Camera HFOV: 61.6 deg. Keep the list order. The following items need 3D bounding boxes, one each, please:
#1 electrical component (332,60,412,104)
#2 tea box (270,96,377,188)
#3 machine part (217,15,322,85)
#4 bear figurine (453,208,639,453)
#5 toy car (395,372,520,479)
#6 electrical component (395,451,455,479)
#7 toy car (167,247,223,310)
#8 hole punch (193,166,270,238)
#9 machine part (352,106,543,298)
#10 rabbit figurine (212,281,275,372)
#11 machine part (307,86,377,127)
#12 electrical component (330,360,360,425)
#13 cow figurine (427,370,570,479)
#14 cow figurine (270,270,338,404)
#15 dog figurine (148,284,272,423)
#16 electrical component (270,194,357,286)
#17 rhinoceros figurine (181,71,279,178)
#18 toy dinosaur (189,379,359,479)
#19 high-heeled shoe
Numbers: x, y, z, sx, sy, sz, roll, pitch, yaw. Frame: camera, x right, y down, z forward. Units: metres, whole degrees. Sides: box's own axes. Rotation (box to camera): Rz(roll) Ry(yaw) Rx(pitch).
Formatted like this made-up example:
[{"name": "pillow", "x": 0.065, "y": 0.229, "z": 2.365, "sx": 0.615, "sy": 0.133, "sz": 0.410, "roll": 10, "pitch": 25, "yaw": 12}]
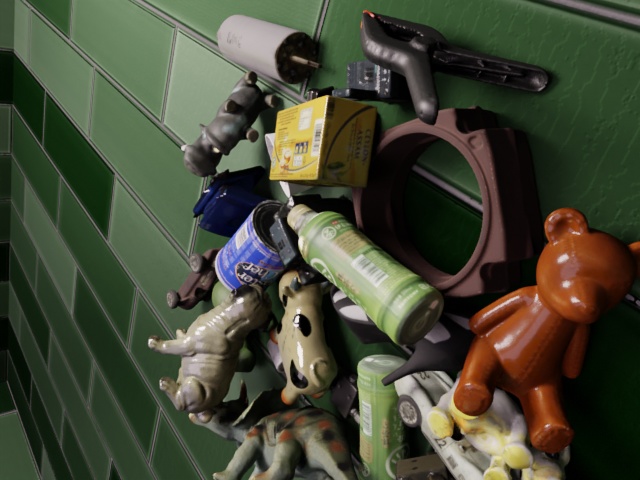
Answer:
[{"name": "electrical component", "x": 0.066, "y": -0.188, "z": 0.638, "sx": 0.075, "sy": 0.119, "sz": 0.047, "roll": 12, "pitch": 104, "yaw": 50}, {"name": "tea box", "x": -0.002, "y": -0.116, "z": 0.669, "sx": 0.170, "sy": 0.068, "sz": 0.098, "roll": -161, "pitch": 79, "yaw": -66}, {"name": "machine part", "x": -0.085, "y": -0.296, "z": 0.828, "sx": 0.243, "sy": 0.079, "sz": 0.079, "roll": 35, "pitch": 121, "yaw": 40}, {"name": "bear figurine", "x": 0.221, "y": 0.081, "z": 0.499, "sx": 0.120, "sy": 0.132, "sz": 0.195, "roll": 27, "pitch": 128, "yaw": 1}, {"name": "toy car", "x": 0.163, "y": 0.231, "z": 0.621, "sx": 0.202, "sy": 0.073, "sz": 0.056, "roll": 52, "pitch": 132, "yaw": 31}, {"name": "electrical component", "x": 0.133, "y": 0.291, "z": 0.648, "sx": 0.102, "sy": 0.078, "sz": 0.045, "roll": 57, "pitch": -161, "yaw": -85}, {"name": "toy car", "x": -0.228, "y": 0.078, "z": 1.042, "sx": 0.202, "sy": 0.089, "sz": 0.053, "roll": -46, "pitch": 60, "yaw": 41}, {"name": "hole punch", "x": -0.139, "y": -0.055, "z": 0.905, "sx": 0.142, "sy": 0.116, "sz": 0.092, "roll": -40, "pitch": 74, "yaw": 45}, {"name": "machine part", "x": 0.133, "y": -0.035, "z": 0.609, "sx": 0.201, "sy": 0.087, "sz": 0.201, "roll": -10, "pitch": 87, "yaw": 50}, {"name": "rabbit figurine", "x": -0.165, "y": 0.149, "z": 0.963, "sx": 0.159, "sy": 0.121, "sz": 0.170, "roll": -14, "pitch": 70, "yaw": 47}, {"name": "machine part", "x": 0.022, "y": -0.169, "z": 0.755, "sx": 0.139, "sy": 0.039, "sz": 0.084, "roll": 31, "pitch": 113, "yaw": 44}, {"name": "electrical component", "x": 0.042, "y": 0.227, "z": 0.799, "sx": 0.094, "sy": 0.021, "sz": 0.063, "roll": 44, "pitch": 126, "yaw": 41}, {"name": "cow figurine", "x": 0.204, "y": 0.213, "z": 0.571, "sx": 0.167, "sy": 0.098, "sz": 0.068, "roll": 42, "pitch": 122, "yaw": 14}, {"name": "cow figurine", "x": -0.024, "y": 0.133, "z": 0.807, "sx": 0.127, "sy": 0.085, "sz": 0.195, "roll": -51, "pitch": 45, "yaw": 51}, {"name": "dog figurine", "x": -0.144, "y": 0.175, "z": 0.833, "sx": 0.191, "sy": 0.121, "sz": 0.172, "roll": -25, "pitch": 92, "yaw": 17}, {"name": "electrical component", "x": -0.002, "y": -0.002, "z": 0.732, "sx": 0.058, "sy": 0.134, "sz": 0.115, "roll": -46, "pitch": 63, "yaw": 42}, {"name": "rhinoceros figurine", "x": -0.147, "y": -0.182, "z": 0.849, "sx": 0.112, "sy": 0.073, "sz": 0.190, "roll": -2, "pitch": 51, "yaw": 48}, {"name": "toy dinosaur", "x": -0.037, "y": 0.303, "z": 0.796, "sx": 0.405, "sy": 0.192, "sz": 0.131, "roll": -11, "pitch": 125, "yaw": 41}, {"name": "high-heeled shoe", "x": 0.105, "y": 0.086, "z": 0.690, "sx": 0.086, "sy": 0.145, "sz": 0.249, "roll": 56, "pitch": -179, "yaw": -34}]
